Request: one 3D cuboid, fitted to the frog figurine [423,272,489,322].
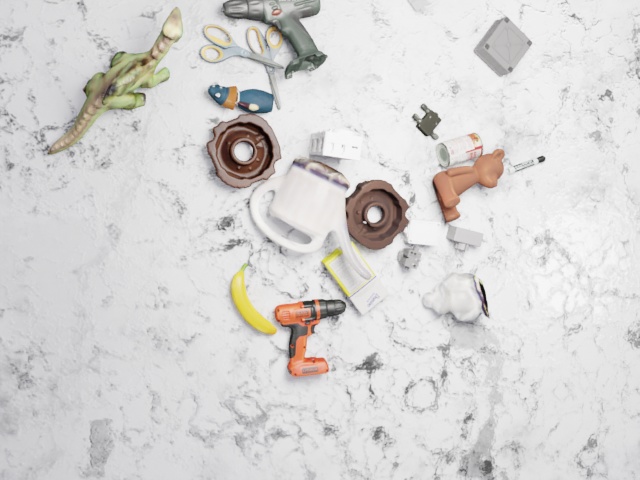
[{"bbox_3d":[0.363,0.158,1.389,0.158,0.125,0.135,-15,113,25],"label":"frog figurine"}]

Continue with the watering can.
[{"bbox_3d":[0.004,-0.063,1.242,0.348,0.104,0.224,27,91,4],"label":"watering can"}]

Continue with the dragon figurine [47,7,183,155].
[{"bbox_3d":[-0.422,-0.317,1.061,0.121,0.244,0.412,42,83,-20],"label":"dragon figurine"}]
